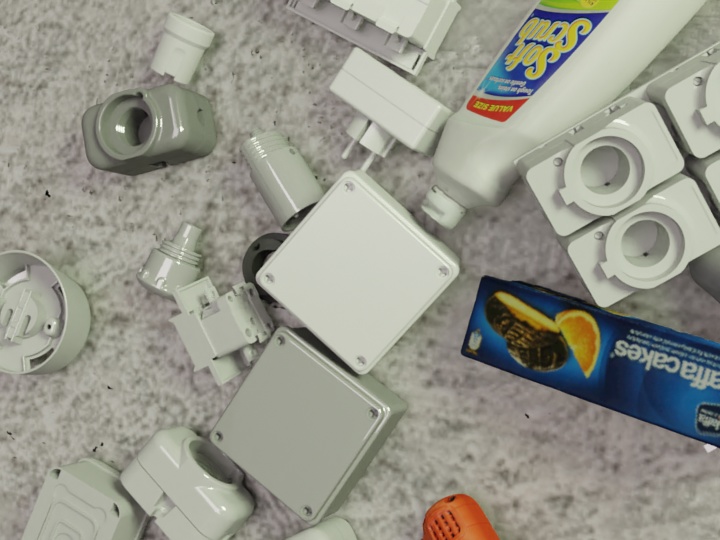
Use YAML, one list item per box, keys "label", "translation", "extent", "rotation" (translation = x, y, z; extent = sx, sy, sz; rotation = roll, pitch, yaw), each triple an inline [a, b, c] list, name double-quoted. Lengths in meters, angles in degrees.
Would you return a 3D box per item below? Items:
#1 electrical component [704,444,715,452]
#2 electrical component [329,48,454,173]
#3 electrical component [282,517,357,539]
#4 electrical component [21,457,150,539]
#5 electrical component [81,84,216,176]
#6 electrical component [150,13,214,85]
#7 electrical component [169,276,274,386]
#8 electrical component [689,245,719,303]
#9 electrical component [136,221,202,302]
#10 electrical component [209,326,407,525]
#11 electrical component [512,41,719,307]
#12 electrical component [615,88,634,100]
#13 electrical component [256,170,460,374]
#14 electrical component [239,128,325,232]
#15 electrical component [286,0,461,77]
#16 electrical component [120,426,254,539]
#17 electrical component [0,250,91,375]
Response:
- label: "electrical component"
  translation: [0.259, 0.086, 0.711]
  extent: [0.081, 0.042, 0.063]
  rotation: [-33, 74, 16]
- label: "electrical component"
  translation: [0.015, -0.109, 0.805]
  extent: [0.083, 0.047, 0.075]
  rotation: [38, 101, 17]
- label: "electrical component"
  translation: [-0.050, 0.230, 0.811]
  extent: [0.095, 0.059, 0.053]
  rotation: [-29, 79, 17]
- label: "electrical component"
  translation: [-0.225, 0.219, 0.878]
  extent: [0.078, 0.057, 0.113]
  rotation: [26, 97, 19]
- label: "electrical component"
  translation: [-0.173, -0.113, 0.868]
  extent: [0.095, 0.059, 0.053]
  rotation: [-12, 84, 20]
- label: "electrical component"
  translation: [-0.145, -0.179, 0.871]
  extent: [0.040, 0.040, 0.046]
  rotation: [32, 104, 18]
- label: "electrical component"
  translation: [-0.105, 0.042, 0.835]
  extent: [0.064, 0.042, 0.081]
  rotation: [-25, 93, 32]
- label: "electrical component"
  translation: [0.262, 0.017, 0.699]
  extent: [0.043, 0.077, 0.079]
  rotation: [-39, 114, -2]
- label: "electrical component"
  translation: [-0.148, -0.008, 0.864]
  extent: [0.048, 0.048, 0.062]
  rotation: [25, 90, 19]
- label: "electrical component"
  translation: [-0.040, 0.115, 0.812]
  extent: [0.109, 0.056, 0.108]
  rotation: [36, 100, 18]
- label: "electrical component"
  translation: [0.208, -0.068, 0.689]
  extent: [0.186, 0.060, 0.105]
  rotation: [-30, 102, 7]
- label: "electrical component"
  translation: [0.182, -0.086, 0.743]
  extent: [0.055, 0.048, 0.066]
  rotation: [-40, 75, 7]
- label: "electrical component"
  translation: [0.000, 0.000, 0.790]
  extent: [0.109, 0.056, 0.108]
  rotation: [42, 103, 1]
- label: "electrical component"
  translation: [-0.062, -0.075, 0.834]
  extent: [0.043, 0.043, 0.081]
  rotation: [-35, 77, 16]
- label: "electrical component"
  translation: [0.006, -0.209, 0.803]
  extent: [0.121, 0.063, 0.078]
  rotation: [31, 99, 19]
- label: "electrical component"
  translation: [-0.133, 0.171, 0.847]
  extent: [0.095, 0.054, 0.059]
  rotation: [44, 103, 16]
- label: "electrical component"
  translation: [-0.277, 0.039, 0.896]
  extent: [0.099, 0.064, 0.099]
  rotation: [-3, 77, 13]
